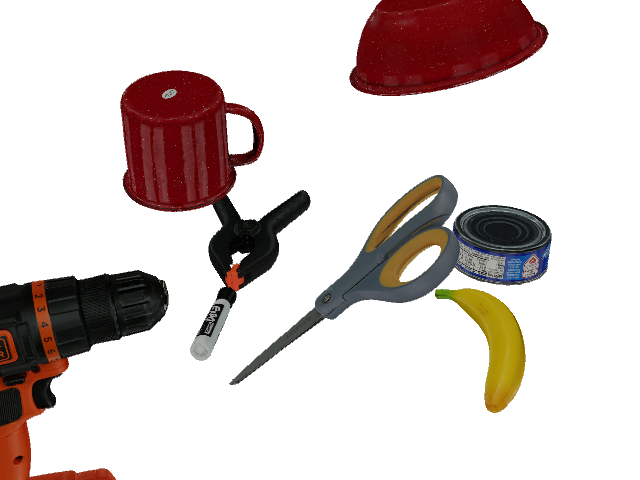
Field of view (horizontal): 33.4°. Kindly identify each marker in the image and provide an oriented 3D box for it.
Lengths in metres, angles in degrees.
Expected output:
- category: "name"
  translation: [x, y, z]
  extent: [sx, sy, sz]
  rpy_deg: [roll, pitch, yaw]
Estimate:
- category: "marker"
  translation: [-0.099, 0.075, 1.001]
  extent: [0.020, 0.020, 0.121]
  rpy_deg: [0, 23, 8]

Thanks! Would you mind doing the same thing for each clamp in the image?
- category: "clamp"
  translation: [-0.072, -0.009, 1.220]
  extent: [0.120, 0.039, 0.171]
  rpy_deg: [-6, 42, 5]

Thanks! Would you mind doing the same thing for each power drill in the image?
- category: "power drill"
  translation: [-0.180, 0.113, 0.707]
  extent: [0.184, 0.188, 0.057]
  rpy_deg: [-11, 25, -9]

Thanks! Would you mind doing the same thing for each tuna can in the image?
- category: "tuna can"
  translation: [0.156, 0.002, 0.923]
  extent: [0.086, 0.034, 0.086]
  rpy_deg: [2, 29, -1]

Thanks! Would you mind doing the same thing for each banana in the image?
- category: "banana"
  translation: [0.182, 0.108, 1.139]
  extent: [0.069, 0.037, 0.198]
  rpy_deg: [-24, 34, 4]

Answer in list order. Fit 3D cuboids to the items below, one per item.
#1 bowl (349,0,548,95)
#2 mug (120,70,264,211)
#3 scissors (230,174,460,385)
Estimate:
- category: "bowl"
  translation: [0.095, -0.171, 0.847]
  extent: [0.162, 0.055, 0.162]
  rpy_deg: [-14, 24, 6]
- category: "mug"
  translation: [-0.103, -0.083, 0.854]
  extent: [0.117, 0.081, 0.093]
  rpy_deg: [-2, 38, -2]
- category: "scissors"
  translation: [0.017, 0.043, 0.668]
  extent: [0.016, 0.202, 0.096]
  rpy_deg: [37, 10, -27]
